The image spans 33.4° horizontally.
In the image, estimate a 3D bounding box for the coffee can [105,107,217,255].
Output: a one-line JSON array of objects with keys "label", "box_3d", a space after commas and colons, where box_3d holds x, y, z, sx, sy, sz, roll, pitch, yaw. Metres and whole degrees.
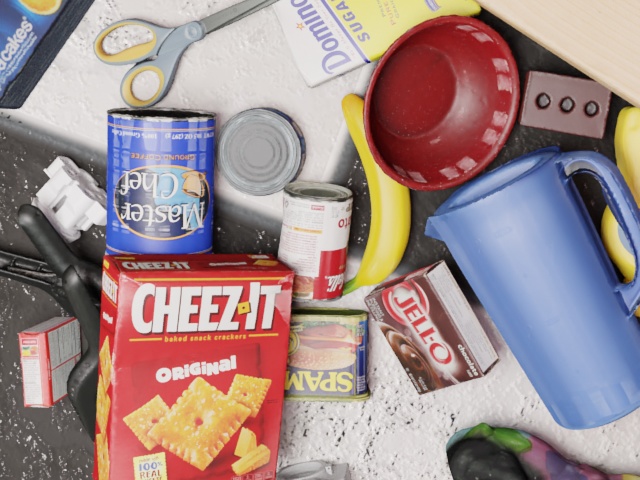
[{"label": "coffee can", "box_3d": [-0.150, -0.051, 1.005, 0.103, 0.102, 0.140, 4, 102, 6]}]

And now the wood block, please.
[{"label": "wood block", "box_3d": [0.219, -0.199, 0.901, 0.206, 0.090, 0.091, 34, 104, 4]}]

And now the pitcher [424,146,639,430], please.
[{"label": "pitcher", "box_3d": [0.218, 0.042, 0.965, 0.145, 0.149, 0.243, -31, 97, -13]}]

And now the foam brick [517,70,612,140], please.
[{"label": "foam brick", "box_3d": [0.225, -0.125, 0.983, 0.078, 0.051, 0.053, 10, 98, 5]}]

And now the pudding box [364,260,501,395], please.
[{"label": "pudding box", "box_3d": [0.105, 0.084, 1.008, 0.090, 0.039, 0.113, -27, 97, 49]}]

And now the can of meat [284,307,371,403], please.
[{"label": "can of meat", "box_3d": [-0.001, 0.110, 1.037, 0.102, 0.057, 0.084, 1, 95, 6]}]

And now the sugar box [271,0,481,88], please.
[{"label": "sugar box", "box_3d": [0.051, -0.217, 0.994, 0.176, 0.048, 0.093, -24, 93, 8]}]

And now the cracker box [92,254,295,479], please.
[{"label": "cracker box", "box_3d": [-0.115, 0.123, 0.966, 0.164, 0.072, 0.214, 0, 104, -24]}]

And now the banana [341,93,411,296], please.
[{"label": "banana", "box_3d": [0.053, -0.040, 1.021, 0.069, 0.037, 0.198, 2, 97, 6]}]

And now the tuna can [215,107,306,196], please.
[{"label": "tuna can", "box_3d": [-0.057, -0.085, 1.029, 0.086, 0.033, 0.086, 1, 98, 6]}]

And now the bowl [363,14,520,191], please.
[{"label": "bowl", "box_3d": [0.101, -0.129, 0.975, 0.161, 0.055, 0.162, -9, 114, -22]}]

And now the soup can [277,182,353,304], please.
[{"label": "soup can", "box_3d": [-0.007, 0.001, 1.011, 0.068, 0.068, 0.102, 7, 106, 5]}]

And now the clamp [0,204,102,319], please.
[{"label": "clamp", "box_3d": [-0.244, 0.031, 1.034, 0.171, 0.120, 0.039, 29, 55, -14]}]

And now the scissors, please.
[{"label": "scissors", "box_3d": [-0.123, -0.179, 1.018, 0.202, 0.016, 0.096, -3, 104, 18]}]

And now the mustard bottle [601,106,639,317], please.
[{"label": "mustard bottle", "box_3d": [0.311, -0.023, 0.983, 0.096, 0.058, 0.192, 7, 99, 0]}]

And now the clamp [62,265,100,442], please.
[{"label": "clamp", "box_3d": [-0.200, 0.109, 1.035, 0.164, 0.036, 0.210, 12, 114, -37]}]

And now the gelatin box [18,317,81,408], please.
[{"label": "gelatin box", "box_3d": [-0.264, 0.118, 1.051, 0.030, 0.089, 0.073, -1, 97, 9]}]
